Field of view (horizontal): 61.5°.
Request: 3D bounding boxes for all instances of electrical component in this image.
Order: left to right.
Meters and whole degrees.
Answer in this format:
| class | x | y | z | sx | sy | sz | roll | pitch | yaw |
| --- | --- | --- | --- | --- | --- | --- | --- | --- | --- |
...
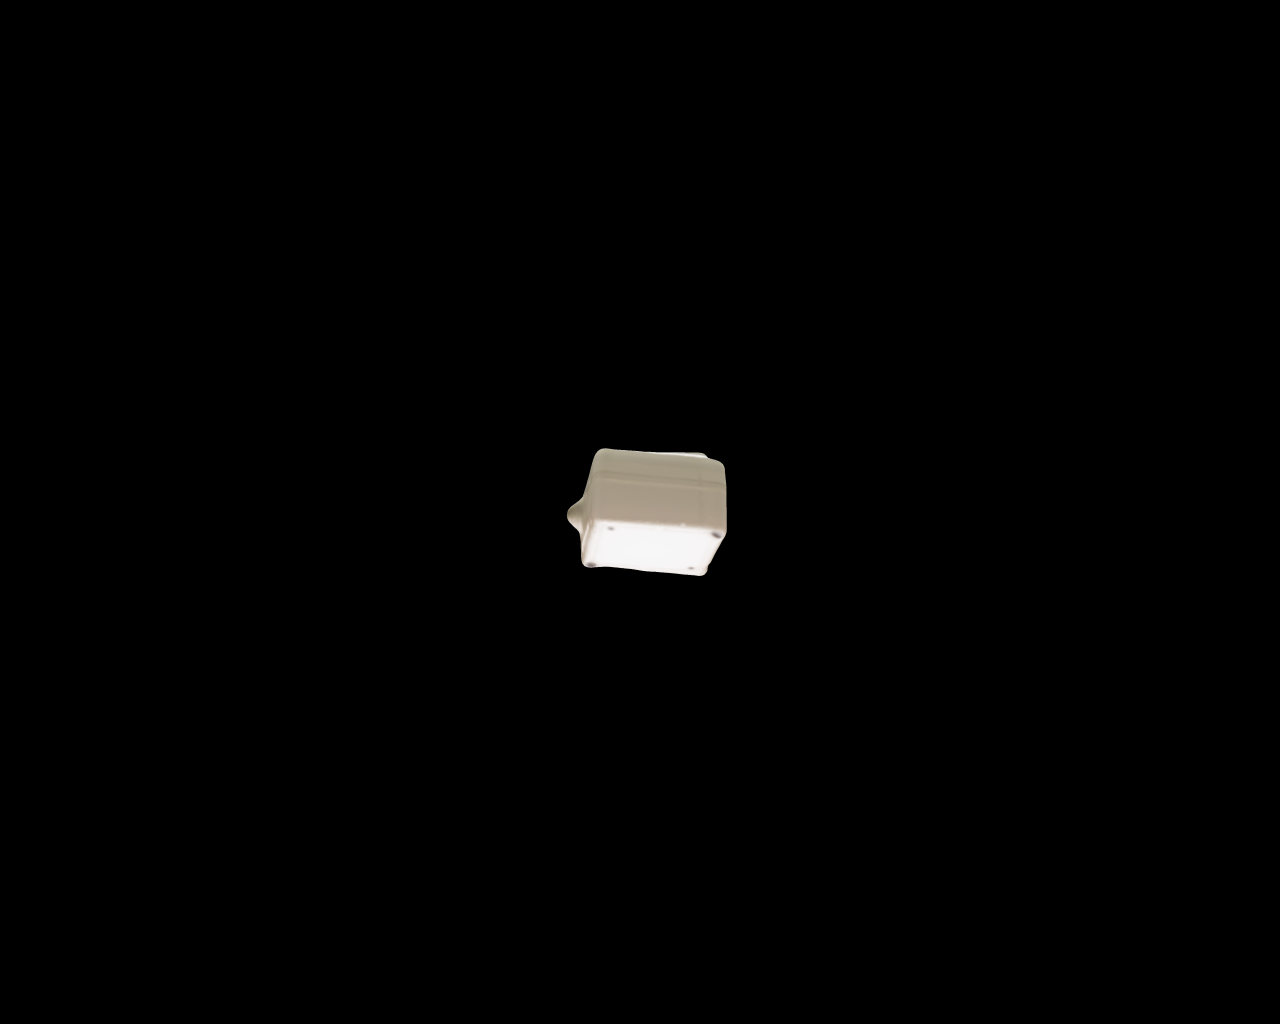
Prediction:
| class | x | y | z | sx | sy | sz | roll | pitch | yaw |
| --- | --- | --- | --- | --- | --- | --- | --- | --- | --- |
| electrical component | 0.001 | -0.003 | 0.650 | 0.096 | 0.061 | 0.061 | 6 | -32 | -9 |
